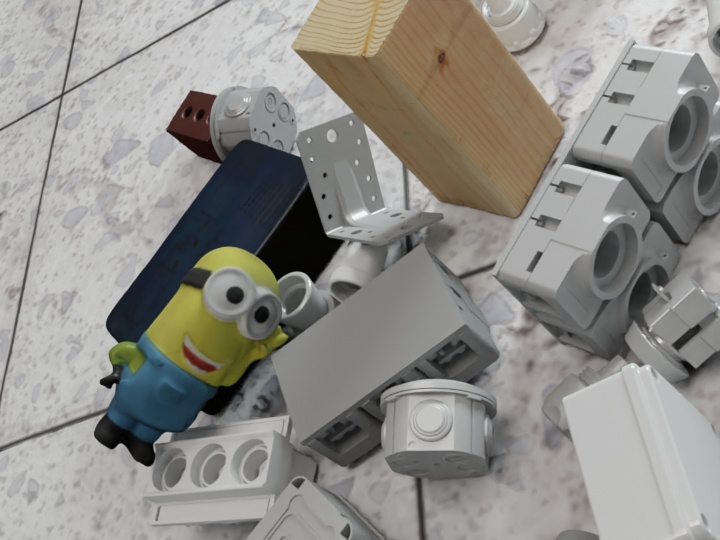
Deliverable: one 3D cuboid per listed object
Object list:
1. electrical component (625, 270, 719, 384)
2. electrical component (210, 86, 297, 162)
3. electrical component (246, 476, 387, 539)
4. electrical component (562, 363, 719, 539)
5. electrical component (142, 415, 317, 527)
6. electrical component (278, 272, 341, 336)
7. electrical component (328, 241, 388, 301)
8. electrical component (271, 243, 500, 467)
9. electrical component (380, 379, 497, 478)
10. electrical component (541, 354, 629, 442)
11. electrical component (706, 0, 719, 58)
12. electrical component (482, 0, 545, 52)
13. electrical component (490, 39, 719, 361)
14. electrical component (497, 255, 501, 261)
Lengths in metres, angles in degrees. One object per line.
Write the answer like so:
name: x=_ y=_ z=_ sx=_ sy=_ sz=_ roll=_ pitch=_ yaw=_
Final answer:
electrical component: x=0.202 y=0.039 z=0.680 sx=0.055 sy=0.066 sz=0.048 roll=-46 pitch=8 yaw=15
electrical component: x=-0.102 y=-0.137 z=1.030 sx=0.051 sy=0.080 sz=0.080 roll=1 pitch=62 yaw=33
electrical component: x=-0.040 y=0.213 z=0.753 sx=0.113 sy=0.057 sz=0.078 roll=-52 pitch=43 yaw=-3
electrical component: x=0.172 y=0.124 z=0.605 sx=0.056 sy=0.109 sz=0.108 roll=-29 pitch=47 yaw=24
electrical component: x=-0.099 y=0.161 z=0.833 sx=0.121 sy=0.063 sz=0.078 roll=-12 pitch=55 yaw=33
electrical component: x=-0.043 y=0.033 z=0.880 sx=0.045 sy=0.055 sz=0.045 roll=-21 pitch=50 yaw=27
electrical component: x=0.000 y=0.000 z=0.882 sx=0.040 sy=0.040 sz=0.046 roll=-3 pitch=54 yaw=38
electrical component: x=0.019 y=0.066 z=0.803 sx=0.150 sy=0.062 sz=0.089 roll=-37 pitch=45 yaw=13
electrical component: x=0.053 y=0.109 z=0.734 sx=0.080 sy=0.080 sz=0.051 roll=-14 pitch=59 yaw=32
electrical component: x=0.152 y=0.082 z=0.698 sx=0.062 sy=0.043 sz=0.043 roll=-45 pitch=43 yaw=2
electrical component: x=0.273 y=-0.183 z=0.786 sx=0.040 sy=0.040 sz=0.046 roll=-19 pitch=45 yaw=29
electrical component: x=0.125 y=-0.220 z=0.914 sx=0.048 sy=0.062 sz=0.048 roll=-21 pitch=50 yaw=27
electrical component: x=0.180 y=-0.043 z=0.716 sx=0.060 sy=0.105 sz=0.186 roll=22 pitch=77 yaw=45
electrical component: x=0.122 y=0.003 z=0.756 sx=0.040 sy=0.078 sz=0.040 roll=-13 pitch=69 yaw=37
